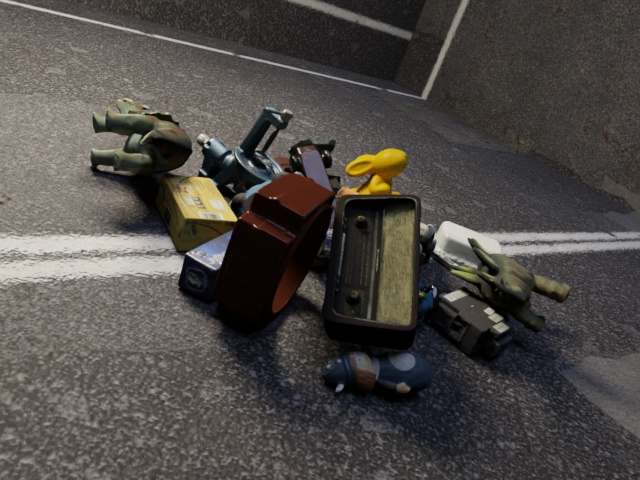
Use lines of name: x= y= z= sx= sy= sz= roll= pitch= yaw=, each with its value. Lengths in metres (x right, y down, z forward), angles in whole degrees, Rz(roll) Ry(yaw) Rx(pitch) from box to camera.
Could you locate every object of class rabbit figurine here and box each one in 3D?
rabbit figurine: x=0.149 y=-0.152 z=1.328 sx=0.162 sy=0.173 sz=0.122 roll=31 pitch=30 yaw=11

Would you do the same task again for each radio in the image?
radio: x=0.078 y=0.039 z=0.790 sx=0.131 sy=0.073 sz=0.229 roll=4 pitch=55 yaw=7

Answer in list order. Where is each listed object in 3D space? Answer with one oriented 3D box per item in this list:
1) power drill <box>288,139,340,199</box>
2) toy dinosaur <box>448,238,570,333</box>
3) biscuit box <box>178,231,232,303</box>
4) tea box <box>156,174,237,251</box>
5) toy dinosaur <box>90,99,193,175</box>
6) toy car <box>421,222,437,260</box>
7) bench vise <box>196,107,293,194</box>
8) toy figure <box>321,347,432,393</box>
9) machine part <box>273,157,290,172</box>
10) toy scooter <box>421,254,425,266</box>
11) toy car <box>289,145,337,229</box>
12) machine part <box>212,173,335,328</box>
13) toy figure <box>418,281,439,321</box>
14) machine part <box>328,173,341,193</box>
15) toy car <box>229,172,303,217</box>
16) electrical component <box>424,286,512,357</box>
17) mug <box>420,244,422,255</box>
power drill: x=0.019 y=-0.116 z=1.189 sx=0.232 sy=0.086 sz=0.207 roll=-3 pitch=74 yaw=-30
toy dinosaur: x=0.342 y=0.080 z=0.996 sx=0.199 sy=0.105 sz=0.471 roll=30 pitch=5 yaw=7
biscuit box: x=-0.141 y=0.029 z=0.866 sx=0.059 sy=0.062 sz=0.202 roll=26 pitch=25 yaw=14
tea box: x=-0.222 y=-0.049 z=0.953 sx=0.098 sy=0.068 sz=0.170 roll=4 pitch=28 yaw=-31
toy dinosaur: x=-0.309 y=-0.180 z=1.002 sx=0.192 sy=0.131 sz=0.405 roll=-8 pitch=21 yaw=-34
toy car: x=0.206 y=-0.004 z=1.136 sx=0.074 sy=0.056 sz=0.201 roll=22 pitch=-4 yaw=17
bench vise: x=-0.144 y=-0.185 z=1.110 sx=0.224 sy=0.240 sz=0.129 roll=48 pitch=29 yaw=16
toy figure: x=0.078 y=0.179 z=0.742 sx=0.154 sy=0.057 sz=0.064 roll=9 pitch=2 yaw=-20
machine part: x=-0.061 y=-0.142 z=1.280 sx=0.179 sy=0.056 sz=0.179 roll=18 pitch=24 yaw=-8
toy scooter: x=0.129 y=0.036 z=1.043 sx=0.135 sy=0.075 sz=0.184 roll=28 pitch=20 yaw=9
toy car: x=-0.001 y=-0.098 z=1.091 sx=0.089 sy=0.053 sz=0.202 roll=-15 pitch=73 yaw=-17
machine part: x=-0.061 y=0.014 z=0.792 sx=0.087 sy=0.200 sz=0.201 roll=27 pitch=25 yaw=9
toy figure: x=0.118 y=0.102 z=0.894 sx=0.180 sy=0.082 sz=0.089 roll=8 pitch=25 yaw=-25
machine part: x=0.028 y=-0.140 z=1.369 sx=0.084 sy=0.039 sz=0.139 roll=15 pitch=24 yaw=-26
toy car: x=-0.088 y=-0.053 z=1.020 sx=0.103 sy=0.162 sz=0.109 roll=76 pitch=-10 yaw=-79
electrical component: x=0.270 y=0.147 z=0.952 sx=0.115 sy=0.058 sz=0.134 roll=-10 pitch=39 yaw=-45
mug: x=0.121 y=0.016 z=0.925 sx=0.110 sy=0.107 sz=0.081 roll=36 pitch=27 yaw=26
